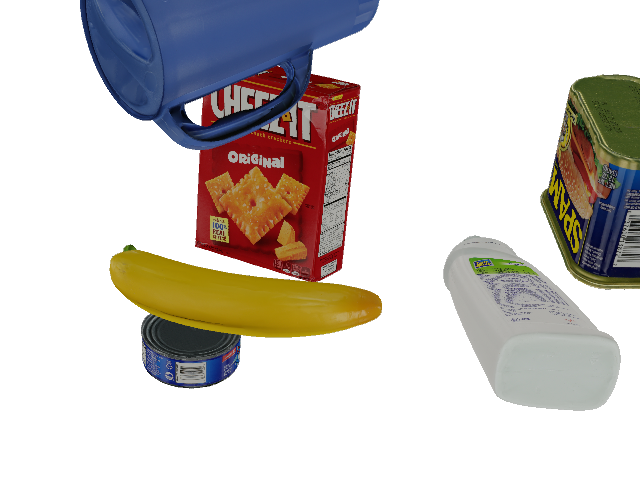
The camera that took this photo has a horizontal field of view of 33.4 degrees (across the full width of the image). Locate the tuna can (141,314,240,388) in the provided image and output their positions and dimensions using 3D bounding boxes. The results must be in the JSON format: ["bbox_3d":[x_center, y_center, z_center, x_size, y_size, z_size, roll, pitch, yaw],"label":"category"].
[{"bbox_3d":[-0.111,0.089,0.916,0.086,0.034,0.086,3,30,-2],"label":"tuna can"}]

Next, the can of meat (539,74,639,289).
[{"bbox_3d":[0.168,-0.036,0.611,0.057,0.084,0.102,1,37,-4],"label":"can of meat"}]

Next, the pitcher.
[{"bbox_3d":[-0.066,-0.190,0.908,0.242,0.149,0.145,-24,44,-30],"label":"pitcher"}]

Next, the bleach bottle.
[{"bbox_3d":[0.169,0.055,0.931,0.102,0.068,0.251,5,21,-7],"label":"bleach bottle"}]

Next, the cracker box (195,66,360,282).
[{"bbox_3d":[-0.052,-0.077,1.168,0.164,0.214,0.072,17,24,27],"label":"cracker box"}]

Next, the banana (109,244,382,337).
[{"bbox_3d":[-0.062,0.031,0.677,0.198,0.037,0.069,13,33,23],"label":"banana"}]
